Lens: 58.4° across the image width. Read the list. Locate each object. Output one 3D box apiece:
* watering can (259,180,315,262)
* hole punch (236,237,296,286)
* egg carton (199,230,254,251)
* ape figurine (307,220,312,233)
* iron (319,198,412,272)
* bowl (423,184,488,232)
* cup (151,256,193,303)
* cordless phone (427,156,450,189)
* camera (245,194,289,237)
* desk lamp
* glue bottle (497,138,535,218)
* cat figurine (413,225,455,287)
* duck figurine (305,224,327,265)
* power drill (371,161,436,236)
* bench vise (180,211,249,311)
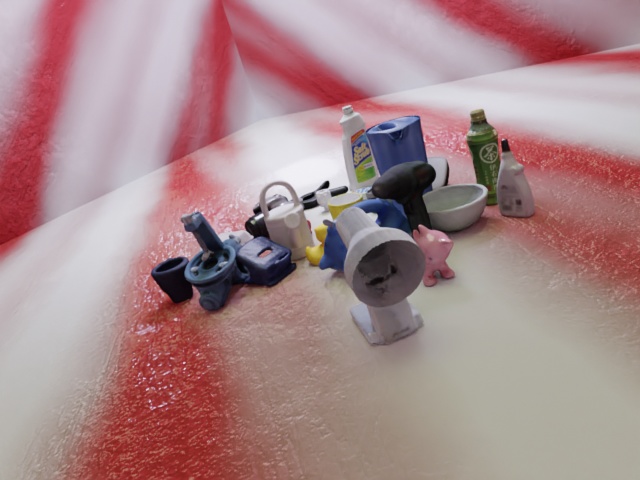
[{"bbox_3d":[-0.080,-0.052,1.382,0.101,0.194,0.172,-31,24,-32],"label":"watering can"},{"bbox_3d":[-0.123,0.045,1.313,0.100,0.091,0.109,0,26,39],"label":"hole punch"},{"bbox_3d":[-0.243,0.028,1.487,0.107,0.069,0.150,-5,23,30],"label":"egg carton"},{"bbox_3d":[-0.068,-0.046,1.506,0.077,0.092,0.076,4,29,45],"label":"ape figurine"},{"bbox_3d":[0.107,-0.026,1.238,0.259,0.142,0.118,-32,25,-34],"label":"iron"},{"bbox_3d":[0.296,-0.063,1.277,0.167,0.075,0.167,-15,20,6],"label":"bowl"},{"bbox_3d":[-0.341,0.095,1.355,0.092,0.095,0.117,-22,21,-11],"label":"cup"},{"bbox_3d":[0.266,-0.217,1.544,0.147,0.185,0.094,-5,24,30],"label":"cordless phone"},{"bbox_3d":[-0.152,-0.064,1.610,0.137,0.101,0.142,-30,24,-31],"label":"camera"},{"bbox_3d":[0.090,0.059,0.921,0.118,0.214,0.203,-21,20,-9],"label":"desk lamp"},{"bbox_3d":[0.409,-0.134,1.225,0.037,0.173,0.077,-30,23,-30],"label":"glue bottle"},{"bbox_3d":[0.206,0.018,1.076,0.067,0.118,0.127,-20,20,-8],"label":"cat figurine"},{"bbox_3d":[0.012,0.005,1.316,0.104,0.086,0.077,-17,20,2],"label":"duck figurine"},{"bbox_3d":[0.185,-0.060,1.164,0.075,0.209,0.230,-4,24,33],"label":"power drill"},{"bbox_3d":[-0.247,0.024,1.282,0.121,0.220,0.207,-16,20,3],"label":"bench vise"}]
